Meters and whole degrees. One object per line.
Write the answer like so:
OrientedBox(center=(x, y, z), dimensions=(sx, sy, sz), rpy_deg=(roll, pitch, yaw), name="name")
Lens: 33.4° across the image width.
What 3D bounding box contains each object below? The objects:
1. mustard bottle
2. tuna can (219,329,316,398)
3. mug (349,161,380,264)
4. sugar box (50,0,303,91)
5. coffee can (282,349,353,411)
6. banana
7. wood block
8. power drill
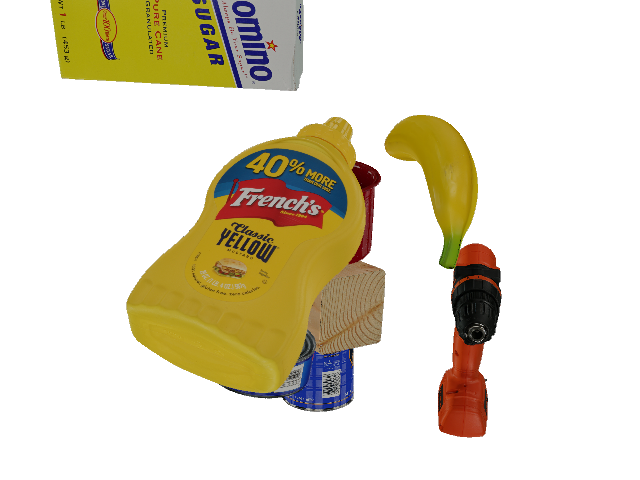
OrientedBox(center=(-0.027, -0.006, 0.631), dimensions=(0.096, 0.191, 0.058), rpy_deg=(19, -37, 17), name="mustard bottle")
OrientedBox(center=(-0.048, 0.091, 0.851), dimensions=(0.086, 0.034, 0.086), rpy_deg=(8, 21, -3), name="tuna can")
OrientedBox(center=(-0.001, -0.028, 1.048), dimensions=(0.117, 0.081, 0.093), rpy_deg=(3, 26, 4), name="mug")
OrientedBox(center=(-0.101, -0.160, 0.765), dimensions=(0.176, 0.093, 0.048), rpy_deg=(5, 35, 7), name="sugar box")
OrientedBox(center=(-0.003, 0.153, 1.492), dimensions=(0.103, 0.140, 0.103), rpy_deg=(0, 17, 0), name="coffee can")
OrientedBox(center=(0.082, -0.057, 0.805), dimensions=(0.037, 0.070, 0.198), rpy_deg=(25, 23, -20), name="banana")
OrientedBox(center=(-0.023, 0.058, 1.282), dimensions=(0.090, 0.090, 0.206), rpy_deg=(-8, 18, -35), name="wood block")
OrientedBox(center=(0.164, 0.117, 1.162), dimensions=(0.057, 0.188, 0.184), rpy_deg=(7, 25, 7), name="power drill")
